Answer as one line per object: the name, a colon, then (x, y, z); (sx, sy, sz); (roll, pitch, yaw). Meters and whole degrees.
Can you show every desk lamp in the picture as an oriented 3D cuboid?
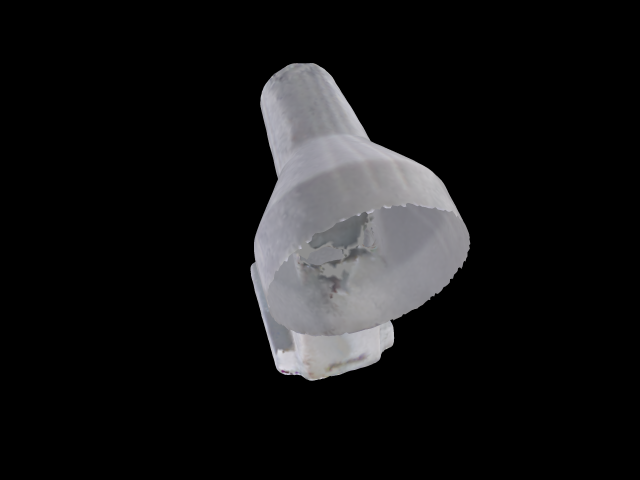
desk lamp: (0.004, 0.001, 0.400); (0.118, 0.214, 0.202); (-11, 39, -13)
